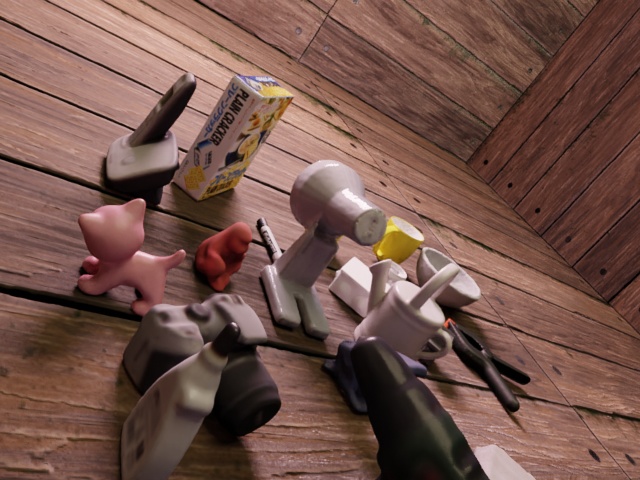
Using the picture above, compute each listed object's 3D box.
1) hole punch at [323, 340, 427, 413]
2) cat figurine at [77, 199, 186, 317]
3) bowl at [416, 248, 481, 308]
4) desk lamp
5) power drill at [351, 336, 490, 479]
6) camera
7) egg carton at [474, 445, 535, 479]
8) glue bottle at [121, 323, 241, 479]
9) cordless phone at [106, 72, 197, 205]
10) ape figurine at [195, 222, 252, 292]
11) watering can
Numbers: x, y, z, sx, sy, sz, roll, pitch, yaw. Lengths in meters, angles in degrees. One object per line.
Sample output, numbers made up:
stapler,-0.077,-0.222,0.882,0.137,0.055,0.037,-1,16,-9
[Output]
hole punch,0.078,0.176,0.801,0.109,0.091,0.101,13,31,-46
cat figurine,-0.216,0.011,0.646,0.128,0.117,0.067,26,24,-26
bowl,0.275,0.098,1.289,0.168,0.074,0.167,32,22,-14
desk lamp,0.008,0.003,0.877,0.118,0.213,0.202,23,25,-32
power drill,0.055,0.230,0.497,0.229,0.208,0.076,47,23,24
camera,-0.105,0.129,0.601,0.144,0.100,0.136,8,36,-52
egg carton,0.232,0.338,0.742,0.107,0.069,0.151,41,22,11
glue bottle,-0.114,0.133,0.480,0.037,0.173,0.078,24,25,-30
cordless phone,-0.242,-0.161,0.862,0.094,0.185,0.147,23,26,-33
ape figurine,-0.129,0.015,0.808,0.076,0.092,0.078,49,24,27
watering can,0.142,0.105,0.904,0.173,0.194,0.101,37,21,-1
